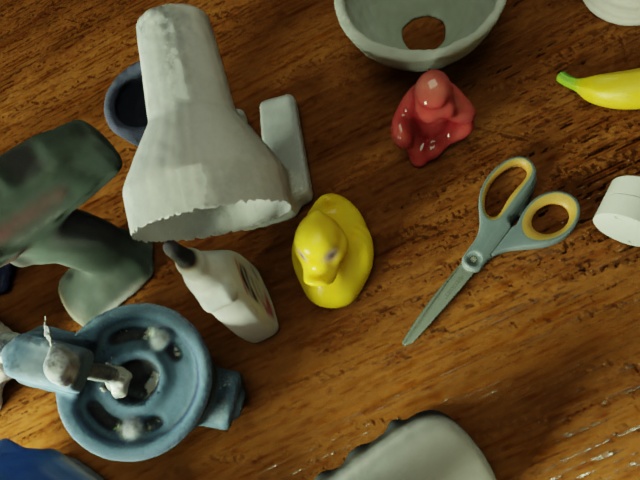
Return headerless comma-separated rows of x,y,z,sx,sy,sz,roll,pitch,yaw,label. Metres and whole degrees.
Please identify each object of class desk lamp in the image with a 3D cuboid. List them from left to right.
-0.084,-0.078,0.487,0.118,0.214,0.203,-14,68,9,desk lamp

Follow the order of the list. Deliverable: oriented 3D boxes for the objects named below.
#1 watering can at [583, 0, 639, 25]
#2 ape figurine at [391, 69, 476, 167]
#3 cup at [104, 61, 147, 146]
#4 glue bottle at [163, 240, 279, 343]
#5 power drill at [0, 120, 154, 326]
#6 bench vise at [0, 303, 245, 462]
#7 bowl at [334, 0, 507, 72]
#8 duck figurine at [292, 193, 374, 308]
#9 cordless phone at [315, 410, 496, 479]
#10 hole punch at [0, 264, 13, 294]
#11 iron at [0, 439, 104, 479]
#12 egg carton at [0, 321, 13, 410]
0.284,-0.290,0.481,0.101,0.194,0.172,-30,67,2,watering can
0.102,-0.119,0.522,0.077,0.092,0.076,4,72,16,ape figurine
-0.152,-0.135,0.589,0.091,0.095,0.118,15,75,19,cup
-0.083,0.034,0.470,0.037,0.173,0.078,-29,67,3,glue bottle
-0.247,0.010,0.500,0.230,0.209,0.075,-46,67,-4,power drill
-0.185,0.110,0.443,0.207,0.220,0.121,-9,69,11,bench vise
0.102,-0.230,0.570,0.167,0.075,0.167,-4,70,13,bowl
0.005,0.002,0.507,0.077,0.086,0.104,-1,71,14,duck figurine
0.044,0.178,0.381,0.147,0.185,0.094,-39,66,-2,cordless phone
-0.388,0.001,0.602,0.108,0.091,0.101,-1,71,14,hole punch
-0.212,0.258,0.440,0.257,0.142,0.119,23,78,20,iron
-0.367,0.115,0.569,0.150,0.069,0.107,23,78,20,egg carton
